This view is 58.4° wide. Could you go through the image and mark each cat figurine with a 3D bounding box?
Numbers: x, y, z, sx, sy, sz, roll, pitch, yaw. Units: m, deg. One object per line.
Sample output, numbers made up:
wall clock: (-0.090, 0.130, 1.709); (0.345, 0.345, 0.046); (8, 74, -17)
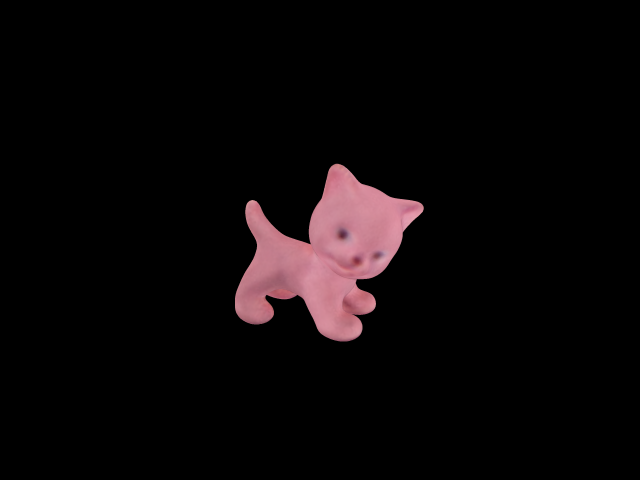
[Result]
cat figurine: (0.004, 0.001, 0.400); (0.127, 0.118, 0.067); (7, 22, 18)
